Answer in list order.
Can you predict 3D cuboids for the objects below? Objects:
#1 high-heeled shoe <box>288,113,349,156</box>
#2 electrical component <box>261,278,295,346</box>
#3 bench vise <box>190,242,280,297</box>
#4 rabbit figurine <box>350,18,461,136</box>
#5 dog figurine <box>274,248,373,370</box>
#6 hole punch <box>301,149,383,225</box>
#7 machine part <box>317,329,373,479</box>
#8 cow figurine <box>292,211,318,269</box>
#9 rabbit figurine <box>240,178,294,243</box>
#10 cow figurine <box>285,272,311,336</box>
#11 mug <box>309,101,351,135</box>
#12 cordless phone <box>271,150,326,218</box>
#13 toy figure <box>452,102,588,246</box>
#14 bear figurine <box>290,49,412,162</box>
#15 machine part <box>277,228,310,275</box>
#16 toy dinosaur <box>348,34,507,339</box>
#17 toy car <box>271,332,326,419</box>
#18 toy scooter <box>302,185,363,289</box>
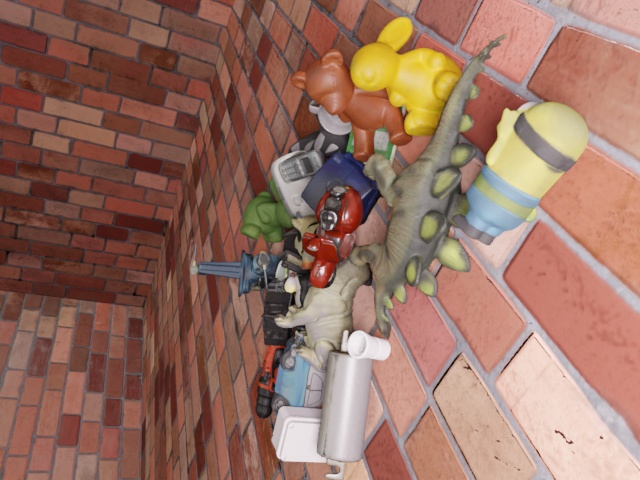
[{"bbox_3d":[0.004,-0.190,1.222,0.145,0.086,0.248,54,155,19],"label":"high-heeled shoe"},{"bbox_3d":[-0.090,0.167,1.190,0.115,0.058,0.134,-78,-9,-48],"label":"electrical component"},{"bbox_3d":[-0.203,0.077,1.344,0.223,0.241,0.128,143,131,-78],"label":"bench vise"},{"bbox_3d":[0.126,-0.262,0.825,0.122,0.173,0.162,135,135,-57],"label":"rabbit figurine"},{"bbox_3d":[0.040,0.129,0.962,0.190,0.172,0.121,-39,5,18],"label":"dog figurine"},{"bbox_3d":[0.040,-0.088,0.986,0.142,0.092,0.115,48,131,26],"label":"hole punch"},{"bbox_3d":[0.043,0.271,0.891,0.079,0.079,0.243,-11,70,64],"label":"machine part"},{"bbox_3d":[-0.002,-0.003,1.102,0.195,0.085,0.127,164,109,-66],"label":"cow figurine"},{"bbox_3d":[-0.096,-0.070,1.342,0.170,0.121,0.159,-2,70,47],"label":"rabbit figurine"},{"bbox_3d":[-0.020,0.148,1.089,0.098,0.068,0.167,-26,65,57],"label":"cow figurine"},{"bbox_3d":[0.038,-0.271,1.095,0.107,0.110,0.080,-60,-29,-51],"label":"mug"},{"bbox_3d":[-0.018,-0.123,1.140,0.184,0.089,0.146,-3,112,62],"label":"cordless phone"},{"bbox_3d":[0.232,-0.073,0.623,0.089,0.082,0.180,47,117,39],"label":"toy figure"},{"bbox_3d":[0.052,-0.224,0.898,0.120,0.195,0.132,-20,71,36],"label":"bear figurine"},{"bbox_3d":[-0.054,0.028,1.211,0.039,0.084,0.139,-56,23,31],"label":"machine part"},{"bbox_3d":[0.150,-0.054,0.775,0.199,0.105,0.470,40,126,55],"label":"toy dinosaur"},{"bbox_3d":[-0.029,0.263,1.019,0.109,0.103,0.161,-59,-18,-74],"label":"toy car"},{"bbox_3d":[0.016,-0.015,0.866,0.135,0.075,0.184,50,-124,-70],"label":"toy scooter"}]
